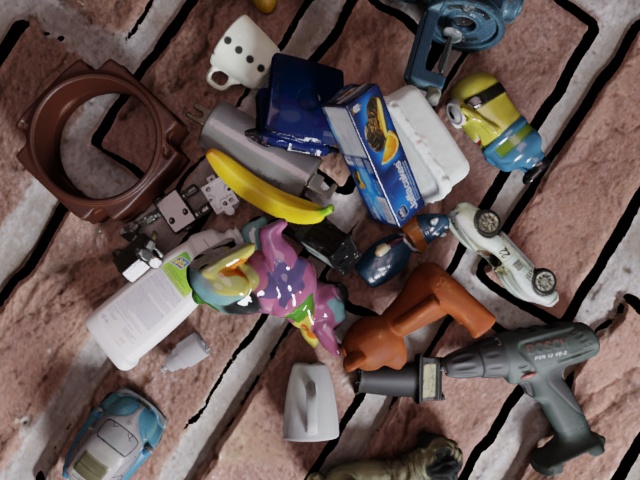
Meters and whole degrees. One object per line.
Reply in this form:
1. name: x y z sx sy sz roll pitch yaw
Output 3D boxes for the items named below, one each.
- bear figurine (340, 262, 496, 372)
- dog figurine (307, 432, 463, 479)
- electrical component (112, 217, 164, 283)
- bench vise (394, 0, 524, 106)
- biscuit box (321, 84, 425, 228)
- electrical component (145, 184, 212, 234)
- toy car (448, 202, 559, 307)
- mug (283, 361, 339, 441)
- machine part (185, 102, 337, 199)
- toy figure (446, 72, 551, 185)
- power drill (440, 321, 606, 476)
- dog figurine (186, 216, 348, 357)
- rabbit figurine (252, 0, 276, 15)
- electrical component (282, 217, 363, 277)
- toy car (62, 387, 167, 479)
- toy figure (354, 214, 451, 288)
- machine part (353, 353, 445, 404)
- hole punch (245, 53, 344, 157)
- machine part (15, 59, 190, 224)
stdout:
1. bear figurine: 0.128 0.130 0.766 0.132 0.120 0.196 42 90 -3
2. dog figurine: 0.097 0.339 0.784 0.172 0.121 0.190 39 75 -4
3. electrical component: -0.263 0.014 0.772 0.078 0.102 0.045 -38 129 -8
4. bench vise: 0.166 -0.310 0.768 0.224 0.129 0.240 17 81 -4
5. biscuit box: 0.078 -0.113 0.747 0.063 0.059 0.202 -42 123 -21
6. electrical component: -0.215 -0.041 0.808 0.094 0.021 0.063 -33 91 -2
7. toy car: 0.269 0.024 0.791 0.056 0.073 0.201 -43 90 -4
8. mug: -0.016 0.230 0.773 0.081 0.109 0.107 -4 77 3
9. machine part: -0.086 -0.127 0.784 0.243 0.079 0.079 31 89 -1
10. toy figure: 0.264 -0.165 0.791 0.180 0.082 0.089 45 78 4
11. power drill: 0.313 0.230 0.794 0.232 0.086 0.207 -20 83 -4
12. dog figurine: -0.058 0.084 0.748 0.191 0.108 0.219 -37 106 -26
13. rabbit figurine: -0.064 -0.418 0.784 0.173 0.122 0.162 23 99 13
14. electrical component: -0.002 -0.002 0.783 0.119 0.074 0.048 33 78 34
15. toy car: -0.306 0.298 0.765 0.109 0.103 0.161 40 87 0
16. toy figure: 0.122 0.007 0.794 0.154 0.064 0.058 -39 82 0
17. machine part: 0.118 0.209 0.806 0.139 0.039 0.084 -3 98 -3
18. hole punch: -0.027 -0.186 0.747 0.142 0.092 0.116 9 56 -23
19. machine part: -0.310 -0.139 0.776 0.201 0.087 0.201 44 88 0
